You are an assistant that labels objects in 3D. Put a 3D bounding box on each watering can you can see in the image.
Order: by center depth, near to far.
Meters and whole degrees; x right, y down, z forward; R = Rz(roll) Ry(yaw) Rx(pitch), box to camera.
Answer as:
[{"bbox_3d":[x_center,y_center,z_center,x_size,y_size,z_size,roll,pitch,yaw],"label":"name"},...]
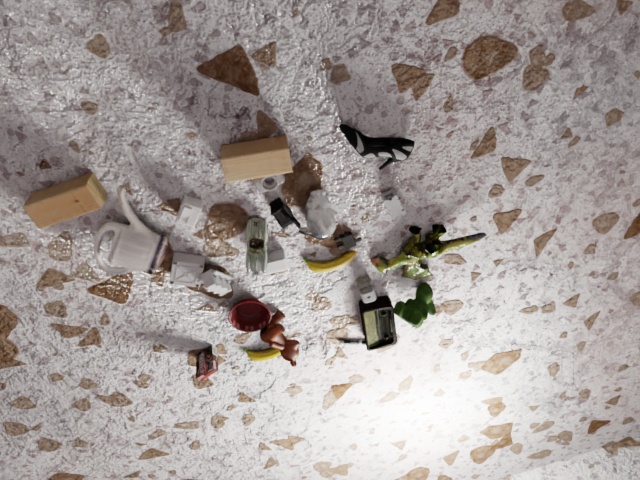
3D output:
[{"bbox_3d":[-0.603,-0.008,1.672,0.223,0.106,0.341,18,121,-21],"label":"watering can"}]

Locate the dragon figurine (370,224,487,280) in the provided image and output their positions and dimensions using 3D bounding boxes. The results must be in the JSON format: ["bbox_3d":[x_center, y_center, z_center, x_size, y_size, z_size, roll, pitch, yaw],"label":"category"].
[{"bbox_3d":[0.394,0.063,1.910,0.410,0.125,0.237,-2,143,-5],"label":"dragon figurine"}]

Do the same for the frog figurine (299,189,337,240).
[{"bbox_3d":[0.005,-0.086,1.716,0.138,0.124,0.157,-4,123,-47],"label":"frog figurine"}]
